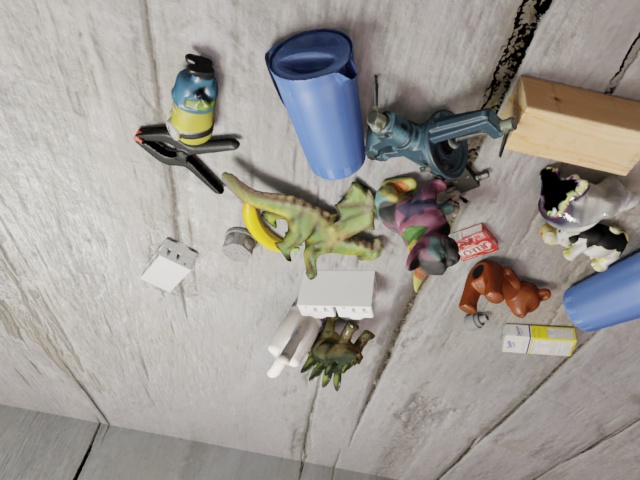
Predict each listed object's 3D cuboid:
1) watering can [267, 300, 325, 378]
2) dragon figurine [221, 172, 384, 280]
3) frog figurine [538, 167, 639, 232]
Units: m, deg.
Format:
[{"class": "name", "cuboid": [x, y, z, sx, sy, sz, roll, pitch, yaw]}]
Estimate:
[{"class": "watering can", "cuboid": [-0.065, 0.258, 1.357, 0.104, 0.228, 0.342, 31, 158, 0]}, {"class": "dragon figurine", "cuboid": [0.003, -0.056, 1.113, 0.241, 0.125, 0.403, -29, 130, 17]}, {"class": "frog figurine", "cuboid": [0.491, -0.064, 0.947, 0.159, 0.123, 0.137, 16, 175, -20]}]
